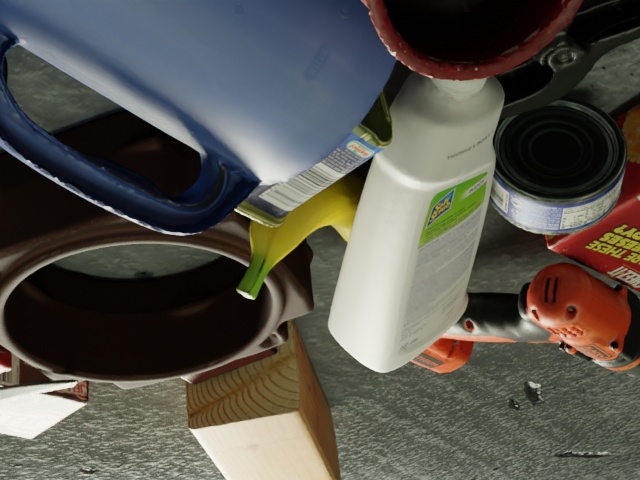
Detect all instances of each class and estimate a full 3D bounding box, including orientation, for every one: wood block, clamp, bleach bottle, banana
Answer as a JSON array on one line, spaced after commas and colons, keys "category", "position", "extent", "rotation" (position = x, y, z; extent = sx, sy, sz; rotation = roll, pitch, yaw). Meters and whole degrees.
[{"category": "wood block", "position": [-0.044, 0.154, 0.914], "extent": [0.091, 0.090, 0.206], "rotation": [-11, 147, 5]}, {"category": "clamp", "position": [0.128, -0.120, 0.582], "extent": [0.120, 0.039, 0.172], "rotation": [28, 133, -37]}, {"category": "bleach bottle", "position": [0.065, -0.024, 0.638], "extent": [0.102, 0.068, 0.251], "rotation": [-37, 155, -30]}, {"category": "banana", "position": [0.001, -0.015, 0.664], "extent": [0.197, 0.037, 0.070], "rotation": [-16, 133, -64]}]

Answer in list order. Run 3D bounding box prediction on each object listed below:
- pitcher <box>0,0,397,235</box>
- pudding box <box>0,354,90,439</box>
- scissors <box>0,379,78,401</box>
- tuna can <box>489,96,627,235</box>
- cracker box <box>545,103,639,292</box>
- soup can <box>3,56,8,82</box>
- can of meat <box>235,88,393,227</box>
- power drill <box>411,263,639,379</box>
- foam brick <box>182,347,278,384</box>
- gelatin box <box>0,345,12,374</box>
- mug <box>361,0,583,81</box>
[{"category": "pitcher", "position": [-0.091, -0.117, 0.444], "extent": [0.242, 0.149, 0.145], "rotation": [26, 133, -37]}, {"category": "pudding box", "position": [-0.258, 0.123, 0.862], "extent": [0.113, 0.039, 0.090], "rotation": [23, 137, -38]}, {"category": "scissors", "position": [-0.240, 0.124, 0.781], "extent": [0.202, 0.016, 0.096], "rotation": [-1, 141, 24]}, {"category": "tuna can", "position": [0.143, -0.047, 0.654], "extent": [0.086, 0.086, 0.034], "rotation": [-9, 145, 0]}, {"category": "cracker box", "position": [0.274, -0.047, 0.699], "extent": [0.164, 0.072, 0.214], "rotation": [22, 137, -37]}, {"category": "soup can", "position": [-0.218, -0.077, 0.541], "extent": [0.102, 0.068, 0.069], "rotation": [12, 142, -30]}, {"category": "can of meat", "position": [-0.014, -0.071, 0.567], "extent": [0.084, 0.102, 0.057], "rotation": [-32, 142, 28]}, {"category": "power drill", "position": [0.156, 0.068, 0.804], "extent": [0.188, 0.057, 0.184], "rotation": [-7, 153, 39]}, {"category": "foam brick", "position": [-0.080, 0.068, 0.808], "extent": [0.078, 0.053, 0.051], "rotation": [-21, 145, 20]}, {"category": "gelatin box", "position": [-0.248, 0.047, 0.718], "extent": [0.030, 0.073, 0.089], "rotation": [-28, 142, 25]}, {"category": "mug", "position": [0.037, -0.123, 0.393], "extent": [0.117, 0.081, 0.093], "rotation": [27, 109, -36]}]
